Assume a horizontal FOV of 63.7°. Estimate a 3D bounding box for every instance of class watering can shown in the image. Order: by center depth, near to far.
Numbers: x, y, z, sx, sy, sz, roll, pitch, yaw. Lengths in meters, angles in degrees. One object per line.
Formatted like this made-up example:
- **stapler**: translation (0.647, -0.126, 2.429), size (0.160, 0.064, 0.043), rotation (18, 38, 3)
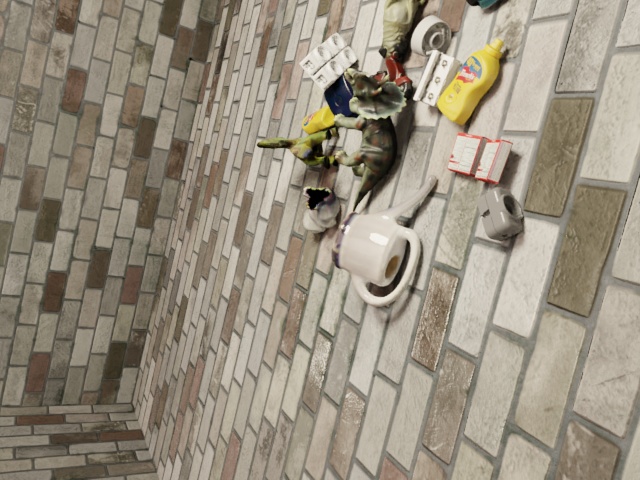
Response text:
- **watering can**: translation (0.154, -0.014, 1.280), size (0.226, 0.103, 0.347), rotation (19, 91, 32)

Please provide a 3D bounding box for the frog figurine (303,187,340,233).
- **frog figurine**: translation (0.005, -0.080, 1.588), size (0.140, 0.123, 0.155), rotation (49, 159, 42)

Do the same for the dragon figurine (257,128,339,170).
- **dragon figurine**: translation (-0.079, -0.280, 1.580), size (0.243, 0.414, 0.121), rotation (3, 102, 20)
